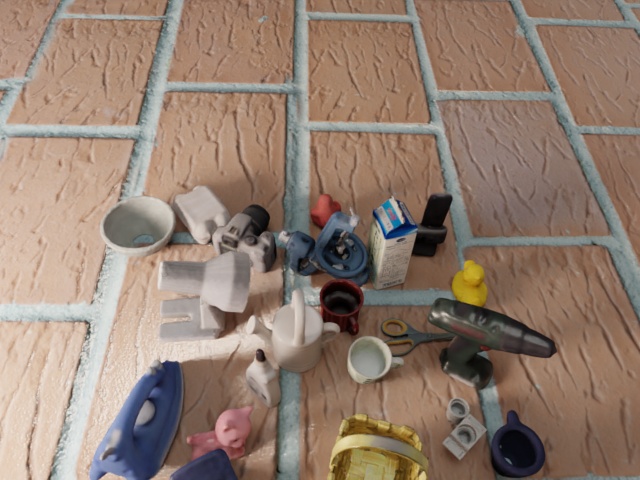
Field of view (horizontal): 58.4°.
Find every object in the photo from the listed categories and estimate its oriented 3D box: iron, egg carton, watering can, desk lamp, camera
[{"bbox_3d":[-0.319,0.304,1.029,0.118,0.141,0.258,13,52,7],"label":"iron"},{"bbox_3d":[-0.279,-0.062,1.363,0.107,0.069,0.150,-30,59,-23],"label":"egg carton"},{"bbox_3d":[-0.051,0.174,1.112,0.173,0.194,0.100,-18,55,-16],"label":"watering can"},{"bbox_3d":[-0.233,0.111,1.138,0.203,0.214,0.118,-4,52,-6],"label":"desk lamp"},{"bbox_3d":[-0.157,-0.018,1.315,0.143,0.101,0.137,21,54,13],"label":"camera"}]

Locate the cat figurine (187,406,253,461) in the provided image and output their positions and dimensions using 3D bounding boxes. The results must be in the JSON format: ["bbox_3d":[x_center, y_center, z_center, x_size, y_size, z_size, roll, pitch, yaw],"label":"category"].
[{"bbox_3d":[-0.175,0.345,1.019,0.128,0.118,0.067,-13,54,-13],"label":"cat figurine"}]

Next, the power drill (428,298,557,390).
[{"bbox_3d":[0.311,0.202,1.101,0.229,0.208,0.076,24,55,15],"label":"power drill"}]

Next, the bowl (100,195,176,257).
[{"bbox_3d":[-0.412,-0.018,1.318,0.167,0.075,0.167,2,52,-2],"label":"bowl"}]

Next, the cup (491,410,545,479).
[{"bbox_3d":[0.345,0.378,1.037,0.091,0.095,0.117,3,52,-1],"label":"cup"}]

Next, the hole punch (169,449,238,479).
[{"bbox_3d":[-0.188,0.425,0.973,0.109,0.091,0.101,-24,57,-20],"label":"hole punch"}]

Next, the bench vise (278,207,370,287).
[{"bbox_3d":[0.011,0.014,1.224,0.207,0.220,0.121,3,52,0],"label":"bench vise"}]

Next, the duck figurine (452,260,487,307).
[{"bbox_3d":[0.338,0.094,1.265,0.077,0.086,0.104,-3,52,-6],"label":"duck figurine"}]

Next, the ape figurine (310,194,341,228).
[{"bbox_3d":[0.015,-0.075,1.375,0.078,0.092,0.076,-4,52,-6],"label":"ape figurine"}]

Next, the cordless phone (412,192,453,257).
[{"bbox_3d":[0.224,-0.052,1.310,0.147,0.185,0.094,0,52,-3],"label":"cordless phone"}]

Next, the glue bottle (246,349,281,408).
[{"bbox_3d":[-0.107,0.248,1.064,0.037,0.173,0.078,-37,62,-27],"label":"glue bottle"}]
